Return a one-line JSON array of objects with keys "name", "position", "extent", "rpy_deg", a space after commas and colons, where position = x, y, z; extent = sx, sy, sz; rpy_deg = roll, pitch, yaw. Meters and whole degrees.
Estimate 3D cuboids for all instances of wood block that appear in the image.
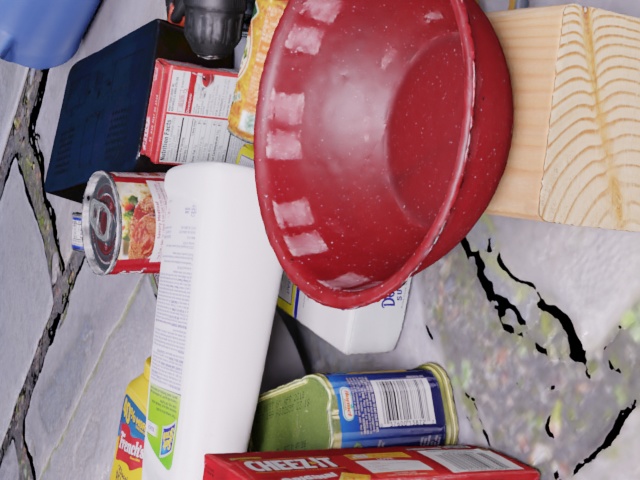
[{"name": "wood block", "position": [0.075, -0.060, 0.534], "extent": [0.206, 0.090, 0.091], "rpy_deg": [13, 98, 58]}]

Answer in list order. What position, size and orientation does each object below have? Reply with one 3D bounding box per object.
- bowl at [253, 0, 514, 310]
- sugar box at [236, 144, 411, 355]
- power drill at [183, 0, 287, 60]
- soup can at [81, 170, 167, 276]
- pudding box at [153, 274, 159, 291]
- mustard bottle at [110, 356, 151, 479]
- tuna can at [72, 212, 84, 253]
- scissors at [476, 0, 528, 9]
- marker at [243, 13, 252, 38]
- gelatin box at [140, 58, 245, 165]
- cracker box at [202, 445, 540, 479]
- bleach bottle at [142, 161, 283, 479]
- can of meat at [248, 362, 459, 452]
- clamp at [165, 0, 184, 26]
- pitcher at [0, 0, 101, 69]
[{"name": "bowl", "position": [0.033, -0.050, 0.463], "extent": [0.162, 0.055, 0.162], "rpy_deg": [-9, 79, 57]}, {"name": "sugar box", "position": [-0.004, 0.001, 0.701], "extent": [0.176, 0.048, 0.093], "rpy_deg": [29, 114, 53]}, {"name": "power drill", "position": [-0.044, -0.191, 0.642], "extent": [0.188, 0.057, 0.184], "rpy_deg": [-138, 50, -63]}, {"name": "soup can", "position": [-0.099, -0.011, 0.711], "extent": [0.069, 0.102, 0.068], "rpy_deg": [2, 92, 58]}, {"name": "pudding box", "position": [-0.093, 0.034, 0.846], "extent": [0.090, 0.039, 0.113], "rpy_deg": [-62, 39, 35]}, {"name": "mustard bottle", "position": [-0.137, 0.172, 0.891], "extent": [0.096, 0.058, 0.192], "rpy_deg": [33, 115, 55]}, {"name": "tuna can", "position": [-0.175, -0.006, 0.939], "extent": [0.086, 0.086, 0.034], "rpy_deg": [10, 98, 58]}, {"name": "scissors", "position": [0.073, -0.172, 0.617], "extent": [0.202, 0.016, 0.096], "rpy_deg": [33, 115, 56]}, {"name": "marker", "position": [-0.056, -0.165, 0.821], "extent": [0.121, 0.020, 0.020], "rpy_deg": [22, 106, 57]}, {"name": "gelatin box", "position": [-0.084, -0.092, 0.794], "extent": [0.030, 0.089, 0.073], "rpy_deg": [33, 116, 54]}, {"name": "cracker box", "position": [0.018, 0.214, 0.538], "extent": [0.072, 0.163, 0.214], "rpy_deg": [12, 98, 61]}, {"name": "bleach bottle", "position": [-0.070, 0.083, 0.631], "extent": [0.103, 0.068, 0.251], "rpy_deg": [-179, 98, -68]}, {"name": "can of meat", "position": [0.016, 0.108, 0.624], "extent": [0.102, 0.083, 0.057], "rpy_deg": [-31, 62, 53]}, {"name": "clamp", "position": [-0.104, -0.285, 0.889], "extent": [0.165, 0.036, 0.210], "rpy_deg": [38, 120, 53]}, {"name": "pitcher", "position": [-0.259, -0.301, 1.073], "extent": [0.243, 0.144, 0.149], "rpy_deg": [-43, 65, 44]}]
